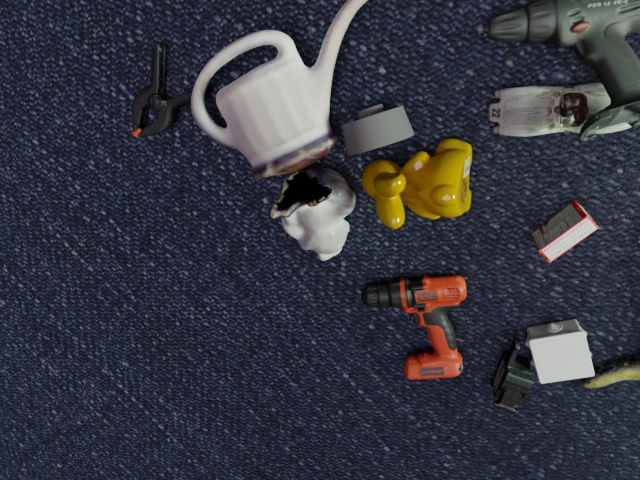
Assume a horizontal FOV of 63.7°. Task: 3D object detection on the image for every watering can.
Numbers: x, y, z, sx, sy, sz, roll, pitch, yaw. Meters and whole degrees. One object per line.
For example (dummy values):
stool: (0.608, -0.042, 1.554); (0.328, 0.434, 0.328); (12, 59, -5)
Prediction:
watering can: (-0.041, -0.228, 0.807); (0.345, 0.106, 0.222); (-21, 105, 20)

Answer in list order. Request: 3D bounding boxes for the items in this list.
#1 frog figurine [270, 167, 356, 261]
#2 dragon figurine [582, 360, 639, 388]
frog figurine: (0.003, -0.044, 0.882); (0.137, 0.125, 0.157); (-32, 138, 10)
dragon figurine: (0.660, 0.209, 0.805); (0.241, 0.125, 0.403); (38, 132, -11)
